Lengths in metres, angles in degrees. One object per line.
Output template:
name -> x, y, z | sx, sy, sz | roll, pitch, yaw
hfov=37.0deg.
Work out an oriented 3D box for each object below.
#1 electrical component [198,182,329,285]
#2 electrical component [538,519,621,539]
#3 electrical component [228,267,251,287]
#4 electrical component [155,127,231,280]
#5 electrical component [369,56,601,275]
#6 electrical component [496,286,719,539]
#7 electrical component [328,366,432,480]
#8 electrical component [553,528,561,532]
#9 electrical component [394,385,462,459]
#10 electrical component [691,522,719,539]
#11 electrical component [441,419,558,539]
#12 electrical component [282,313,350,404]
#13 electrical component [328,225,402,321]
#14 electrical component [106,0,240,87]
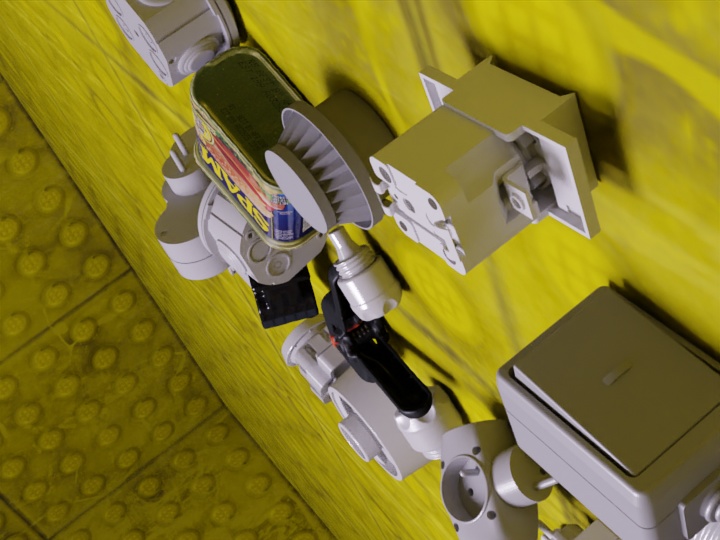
electrical component -> -0.064, -0.034, 0.722 | 0.051, 0.080, 0.080 | 35, 158, 41
electrical component -> 0.137, 0.184, 0.667 | 0.077, 0.047, 0.065 | 40, 162, 44
electrical component -> -0.098, -0.015, 0.976 | 0.063, 0.042, 0.081 | 47, 167, 17
electrical component -> -0.120, -0.065, 0.781 | 0.138, 0.052, 0.073 | -90, -19, -46
electrical component -> 0.042, -0.035, 0.379 | 0.081, 0.064, 0.042 | 38, 161, 47
electrical component -> 0.106, 0.059, 0.407 | 0.096, 0.062, 0.061 | 41, 163, 42
electrical component -> 0.017, 0.127, 0.904 | 0.108, 0.060, 0.108 | 49, 166, 16
electrical component -> 0.144, 0.220, 0.728 | 0.080, 0.051, 0.080 | 49, 167, 16
electrical component -> 0.056, 0.117, 0.784 | 0.062, 0.043, 0.043 | 57, 167, -22
electrical component -> 0.135, 0.096, 0.445 | 0.081, 0.043, 0.043 | 41, 162, 43
electrical component -> 0.091, 0.130, 0.663 | 0.079, 0.044, 0.077 | -34, 60, 44
electrical component -> -0.032, 0.076, 0.950 | 0.057, 0.058, 0.078 | 44, 165, 22
electrical component -> 0.000, 0.000, 0.687 | 0.061, 0.035, 0.035 | 58, 166, -12
electrical component -> -0.111, -0.152, 0.633 | 0.080, 0.051, 0.080 | 49, 167, 16
